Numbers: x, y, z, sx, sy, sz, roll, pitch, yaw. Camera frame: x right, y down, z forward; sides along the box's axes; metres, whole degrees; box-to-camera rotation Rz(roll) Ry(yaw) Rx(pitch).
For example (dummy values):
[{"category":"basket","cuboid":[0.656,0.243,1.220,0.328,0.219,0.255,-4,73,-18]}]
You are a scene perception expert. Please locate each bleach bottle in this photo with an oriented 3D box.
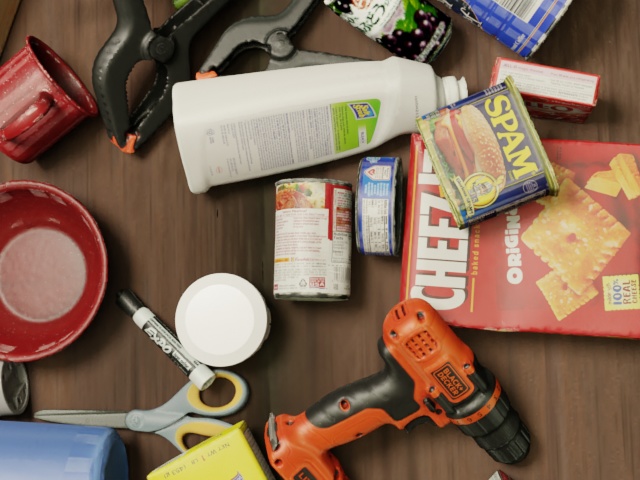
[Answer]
[{"category":"bleach bottle","cuboid":[0.003,-0.106,0.932,0.251,0.102,0.068,-8,51,0]}]

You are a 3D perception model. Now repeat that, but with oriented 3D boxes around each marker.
[{"category":"marker","cuboid":[-0.140,0.087,0.952,0.121,0.020,0.020,42,90,17]}]

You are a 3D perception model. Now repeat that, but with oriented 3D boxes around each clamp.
[{"category":"clamp","cuboid":[-0.155,-0.181,0.938,0.036,0.164,0.210,38,108,47]},{"category":"clamp","cuboid":[-0.025,-0.166,0.963,0.171,0.039,0.120,-32,77,0]}]

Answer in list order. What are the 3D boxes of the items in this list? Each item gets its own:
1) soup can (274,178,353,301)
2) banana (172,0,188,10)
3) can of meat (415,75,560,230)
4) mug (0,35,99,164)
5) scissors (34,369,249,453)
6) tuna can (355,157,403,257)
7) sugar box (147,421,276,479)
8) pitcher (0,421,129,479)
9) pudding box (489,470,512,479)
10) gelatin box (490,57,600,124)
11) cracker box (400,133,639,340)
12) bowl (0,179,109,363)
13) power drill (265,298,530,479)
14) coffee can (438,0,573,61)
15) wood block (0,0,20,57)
[{"category":"soup can","cuboid":[-0.006,0.001,0.928,0.068,0.068,0.102,0,85,7]},{"category":"banana","cuboid":[-0.111,-0.316,0.988,0.069,0.037,0.198,-5,84,6]},{"category":"can of meat","cuboid":[0.132,-0.068,0.854,0.084,0.057,0.102,-22,78,7]},{"category":"mug","cuboid":[-0.259,-0.118,0.952,0.081,0.117,0.093,-38,115,7]},{"category":"scissors","cuboid":[-0.150,0.145,0.958,0.202,0.016,0.096,17,85,8]},{"category":"tuna can","cuboid":[0.052,-0.029,0.915,0.034,0.086,0.086,2,85,9]},{"category":"sugar box","cuboid":[-0.065,0.255,0.912,0.093,0.048,0.176,-29,87,3]},{"category":"pitcher","cuboid":[-0.293,0.224,0.921,0.243,0.149,0.145,0,69,4]},{"category":"pudding box","cuboid":[0.124,0.244,0.877,0.113,0.090,0.039,-45,80,1]},{"category":"gelatin box","cuboid":[0.189,-0.126,0.914,0.089,0.073,0.030,11,86,8]},{"category":"cracker box","cuboid":[0.178,-0.002,0.904,0.214,0.072,0.164,4,84,8]},{"category":"bowl","cuboid":[-0.261,0.029,0.963,0.162,0.055,0.162,-1,84,7]},{"category":"power drill","cuboid":[0.063,0.158,0.890,0.188,0.057,0.184,-36,112,9]},{"category":"coffee can","cuboid":[0.147,-0.234,0.906,0.140,0.103,0.103,34,89,1]},{"category":"wood block","cuboid":[-0.342,-0.214,0.980,0.091,0.090,0.206,18,87,7]}]
